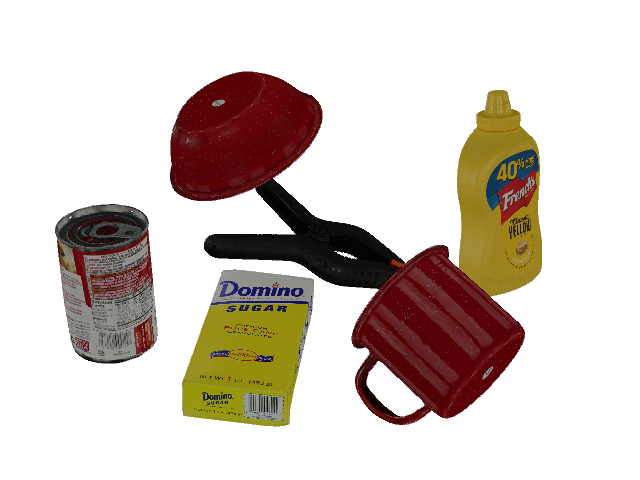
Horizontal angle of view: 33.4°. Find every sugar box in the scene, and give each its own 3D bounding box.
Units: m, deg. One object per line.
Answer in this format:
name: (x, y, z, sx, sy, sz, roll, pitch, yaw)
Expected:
sugar box: (-0.062, 0.092, 0.970, 0.093, 0.048, 0.176, 6, 34, 3)

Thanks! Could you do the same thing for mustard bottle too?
mustard bottle: (0.172, -0.049, 1.024, 0.096, 0.192, 0.058, -20, 24, -36)

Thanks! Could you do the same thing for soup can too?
soup can: (-0.159, 0.033, 0.803, 0.068, 0.102, 0.068, 0, 29, 0)

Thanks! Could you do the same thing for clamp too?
clamp: (-0.013, 0.006, 1.145, 0.210, 0.036, 0.164, 25, 36, 13)

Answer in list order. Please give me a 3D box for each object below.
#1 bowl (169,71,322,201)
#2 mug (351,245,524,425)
bowl: (-0.082, -0.110, 1.004, 0.162, 0.055, 0.162, -19, 36, 15)
mug: (0.073, 0.073, 0.715, 0.081, 0.117, 0.093, 43, 5, 21)
